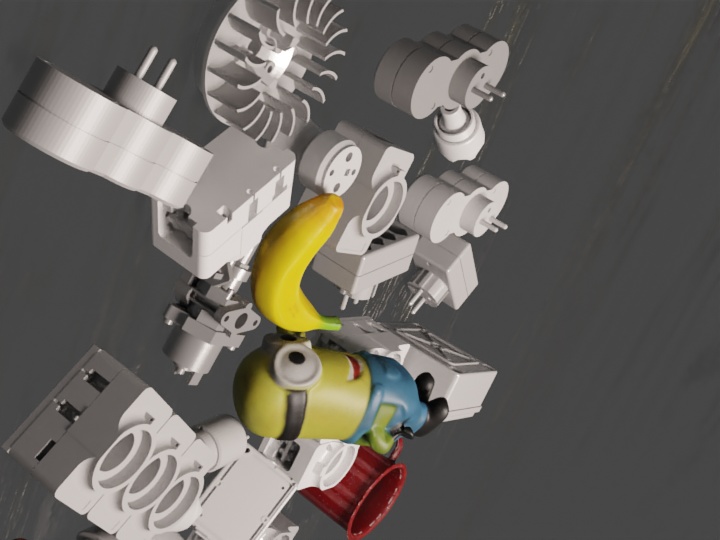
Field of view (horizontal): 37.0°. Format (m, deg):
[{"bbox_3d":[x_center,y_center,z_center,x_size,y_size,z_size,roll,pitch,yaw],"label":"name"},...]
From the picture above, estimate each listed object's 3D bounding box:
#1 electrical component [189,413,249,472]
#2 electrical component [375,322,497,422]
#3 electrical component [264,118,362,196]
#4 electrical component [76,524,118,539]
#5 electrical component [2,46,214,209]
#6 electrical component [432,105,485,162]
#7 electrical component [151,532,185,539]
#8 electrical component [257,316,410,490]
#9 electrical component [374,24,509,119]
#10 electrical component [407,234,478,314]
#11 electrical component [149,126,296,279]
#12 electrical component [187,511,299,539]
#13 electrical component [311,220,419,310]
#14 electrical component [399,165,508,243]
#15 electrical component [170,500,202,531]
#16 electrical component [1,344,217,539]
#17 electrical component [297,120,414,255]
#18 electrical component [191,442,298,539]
[{"bbox_3d":[-0.126,0.143,0.863,0.078,0.040,0.040,-18,134,-53],"label":"electrical component"},{"bbox_3d":[0.065,0.100,1.075,0.109,0.109,0.056,6,111,-62],"label":"electrical component"},{"bbox_3d":[-0.033,-0.081,0.756,0.045,0.055,0.045,-41,150,-30],"label":"electrical component"},{"bbox_3d":[-0.204,0.224,0.801,0.048,0.066,0.055,-33,-173,45],"label":"electrical component"},{"bbox_3d":[-0.125,-0.087,0.587,0.073,0.052,0.138,-59,155,3],"label":"electrical component"},{"bbox_3d":[0.083,-0.124,0.927,0.043,0.043,0.062,-52,153,-11],"label":"electrical component"},{"bbox_3d":[-0.175,0.271,0.897,0.108,0.060,0.108,-41,150,-30],"label":"electrical component"},{"bbox_3d":[-0.022,0.124,1.002,0.089,0.062,0.150,0,119,-61],"label":"electrical component"},{"bbox_3d":[0.080,-0.152,0.854,0.138,0.074,0.052,-26,140,-48],"label":"electrical component"},{"bbox_3d":[0.072,0.011,1.056,0.075,0.047,0.083,-50,154,-16],"label":"electrical component"},{"bbox_3d":[-0.089,-0.043,0.695,0.089,0.050,0.055,-45,161,-33],"label":"electrical component"},{"bbox_3d":[-0.129,0.288,0.997,0.150,0.062,0.089,-58,155,2],"label":"electrical component"},{"bbox_3d":[0.000,0.000,0.916,0.083,0.047,0.075,-23,138,-50],"label":"electrical component"},{"bbox_3d":[0.103,-0.055,1.005,0.138,0.074,0.052,-18,134,-53],"label":"electrical component"},{"bbox_3d":[-0.157,0.186,0.854,0.043,0.043,0.062,-59,153,4],"label":"electrical component"},{"bbox_3d":[-0.166,0.131,0.752,0.089,0.062,0.150,-50,154,-15],"label":"electrical component"},{"bbox_3d":[-0.002,-0.061,0.832,0.050,0.056,0.089,6,114,-62],"label":"electrical component"},{"bbox_3d":[-0.108,0.200,0.920,0.096,0.062,0.061,-52,-173,-13],"label":"electrical component"}]
